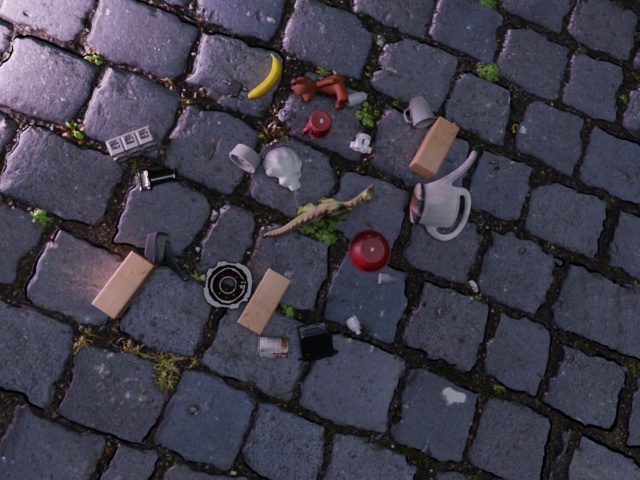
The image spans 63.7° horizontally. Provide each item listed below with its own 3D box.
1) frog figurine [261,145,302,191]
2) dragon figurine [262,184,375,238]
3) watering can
[{"bbox_3d":[-0.126,-0.251,1.823,0.138,0.120,0.161,-15,73,-29],"label":"frog figurine"},{"bbox_3d":[0.005,-0.088,1.758,0.412,0.242,0.122,-26,93,-13],"label":"dragon figurine"},{"bbox_3d":[0.444,-0.164,1.868,0.224,0.105,0.343,6,105,-7],"label":"watering can"}]
